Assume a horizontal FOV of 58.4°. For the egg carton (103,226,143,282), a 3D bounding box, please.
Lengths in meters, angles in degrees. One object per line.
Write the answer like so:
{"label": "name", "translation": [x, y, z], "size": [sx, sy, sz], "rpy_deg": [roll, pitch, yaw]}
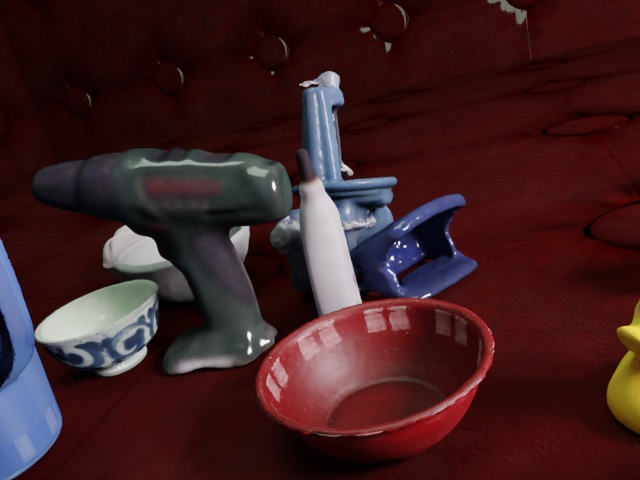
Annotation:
{"label": "egg carton", "translation": [-0.237, 0.007, 0.837], "size": [0.150, 0.069, 0.107], "rpy_deg": [-14, 19, 0]}

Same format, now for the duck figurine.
{"label": "duck figurine", "translation": [0.216, 0.057, 0.336], "size": [0.105, 0.086, 0.077], "rpy_deg": [-20, 20, -15]}

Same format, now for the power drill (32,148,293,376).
{"label": "power drill", "translation": [-0.127, 0.014, 0.522], "size": [0.229, 0.209, 0.075], "rpy_deg": [-11, 19, 10]}

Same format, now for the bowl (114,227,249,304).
{"label": "bowl", "translation": [-0.159, 0.031, 0.703], "size": [0.167, 0.075, 0.167], "rpy_deg": [-13, 19, 5]}

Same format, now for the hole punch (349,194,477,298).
{"label": "hole punch", "translation": [0.087, 0.003, 0.577], "size": [0.109, 0.091, 0.100], "rpy_deg": [-26, 22, -30]}

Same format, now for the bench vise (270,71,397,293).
{"label": "bench vise", "translation": [0.016, -0.065, 0.622], "size": [0.121, 0.220, 0.207], "rpy_deg": [-9, 20, 15]}

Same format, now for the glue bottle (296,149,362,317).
{"label": "glue bottle", "translation": [0.005, 0.002, 0.514], "size": [0.037, 0.173, 0.078], "rpy_deg": [-12, 19, 7]}
